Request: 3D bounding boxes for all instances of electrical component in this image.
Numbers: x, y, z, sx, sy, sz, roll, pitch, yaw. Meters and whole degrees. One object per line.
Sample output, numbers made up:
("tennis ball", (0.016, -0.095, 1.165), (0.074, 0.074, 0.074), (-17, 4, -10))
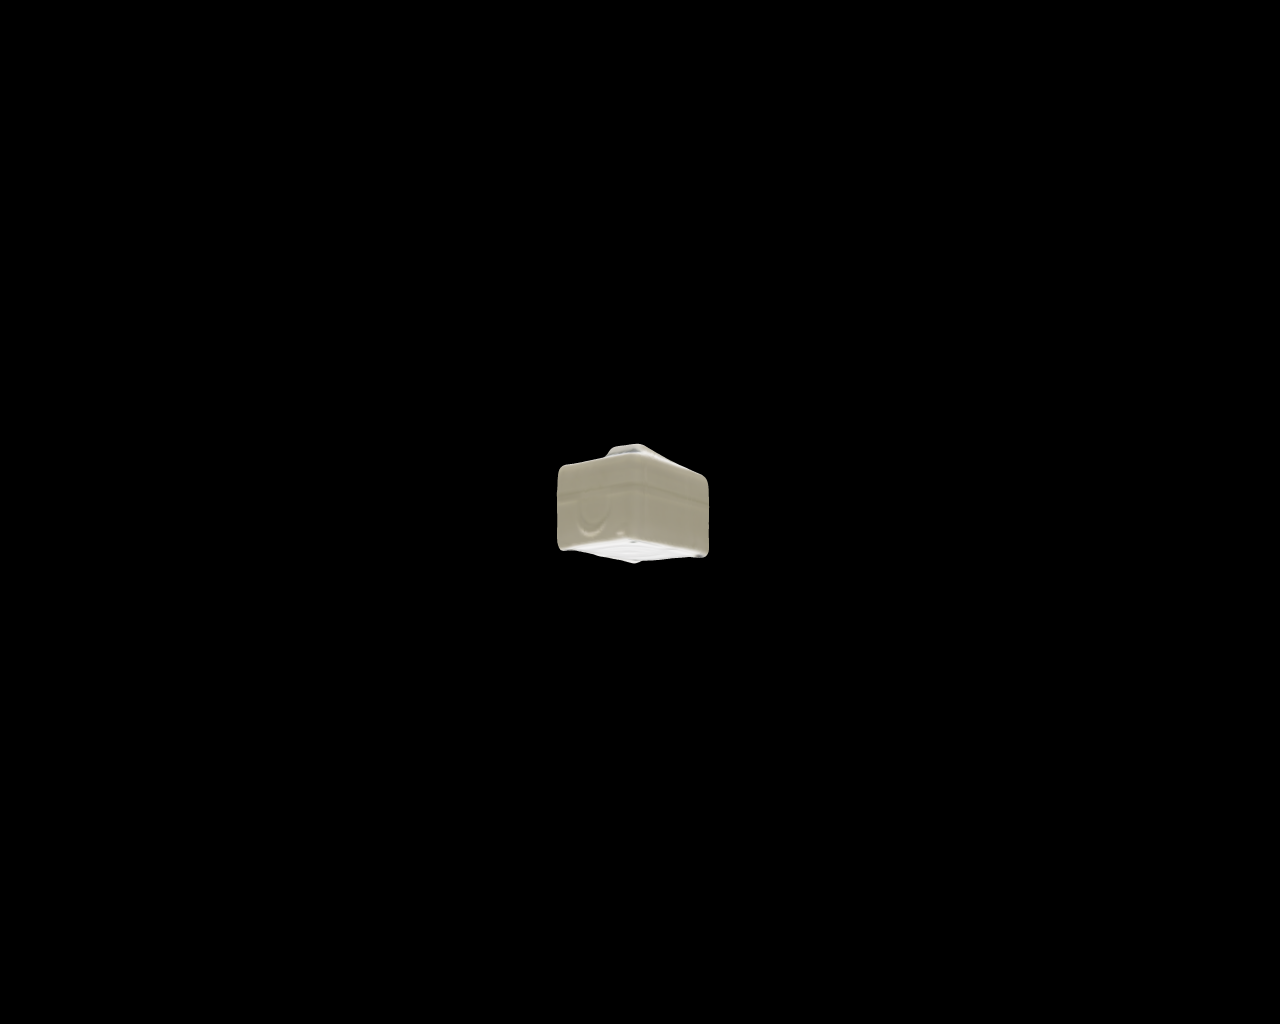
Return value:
("electrical component", (0.001, -0.003, 0.650), (0.061, 0.061, 0.096), (-8, -14, 35))
